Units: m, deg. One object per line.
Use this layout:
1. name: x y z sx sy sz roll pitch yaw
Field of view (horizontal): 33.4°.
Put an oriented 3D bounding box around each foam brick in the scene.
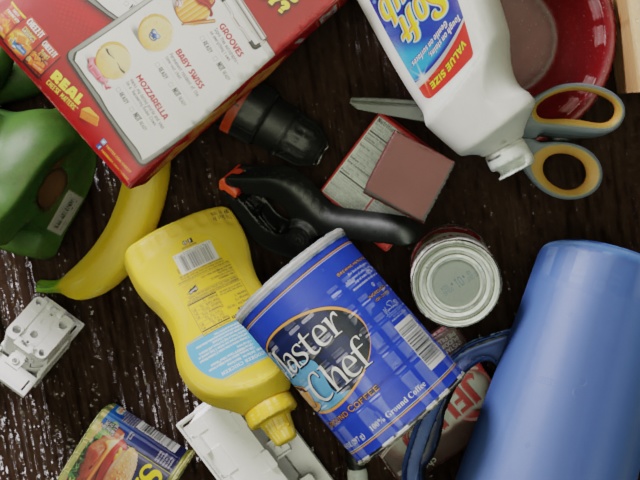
1. foam brick: 0.067 -0.049 0.801 0.053 0.078 0.051 27 97 0

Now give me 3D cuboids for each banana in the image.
1. banana: -0.164 -0.024 0.874 0.069 0.037 0.198 30 98 0

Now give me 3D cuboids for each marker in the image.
1. marker: 0.034 0.222 0.896 0.020 0.020 0.121 -5 96 5

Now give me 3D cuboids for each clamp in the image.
1. clamp: -0.006 0.001 0.851 0.172 0.039 0.120 28 126 20

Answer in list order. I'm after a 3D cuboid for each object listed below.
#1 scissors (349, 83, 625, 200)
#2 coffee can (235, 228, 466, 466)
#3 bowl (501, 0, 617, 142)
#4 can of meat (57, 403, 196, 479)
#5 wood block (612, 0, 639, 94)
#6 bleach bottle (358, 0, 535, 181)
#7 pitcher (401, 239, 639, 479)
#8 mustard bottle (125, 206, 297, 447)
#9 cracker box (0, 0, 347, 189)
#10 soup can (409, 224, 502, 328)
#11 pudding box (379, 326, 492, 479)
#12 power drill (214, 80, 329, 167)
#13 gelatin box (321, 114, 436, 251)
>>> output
1. scissors: 0.127 -0.071 0.802 0.202 0.016 0.096 -6 100 5
2. coffee can: 0.022 0.077 0.775 0.103 0.102 0.140 -41 84 8
3. bowl: 0.142 -0.154 0.822 0.162 0.055 0.162 1 101 4
4. can of meat: -0.167 0.199 0.891 0.084 0.057 0.102 33 98 2
5. wood block: 0.258 -0.218 0.791 0.090 0.091 0.206 -9 96 6
6. bleach bottle: 0.087 -0.163 0.752 0.103 0.068 0.251 -28 89 32
7. pitcher: 0.174 0.125 0.799 0.149 0.145 0.243 23 78 -22
8. mustard bottle: -0.071 0.073 0.835 0.096 0.058 0.192 -25 74 -19
9. cracker box: -0.110 -0.168 0.777 0.214 0.072 0.164 -41 94 6
10. soup can: 0.103 0.027 0.826 0.068 0.102 0.068 1 97 5
11. pudding box: 0.087 0.133 0.871 0.113 0.039 0.090 -35 93 7
12. power drill: -0.040 -0.172 0.837 0.184 0.057 0.188 31 97 -2
13. gelatin box: 0.052 -0.048 0.858 0.073 0.030 0.089 37 98 1
